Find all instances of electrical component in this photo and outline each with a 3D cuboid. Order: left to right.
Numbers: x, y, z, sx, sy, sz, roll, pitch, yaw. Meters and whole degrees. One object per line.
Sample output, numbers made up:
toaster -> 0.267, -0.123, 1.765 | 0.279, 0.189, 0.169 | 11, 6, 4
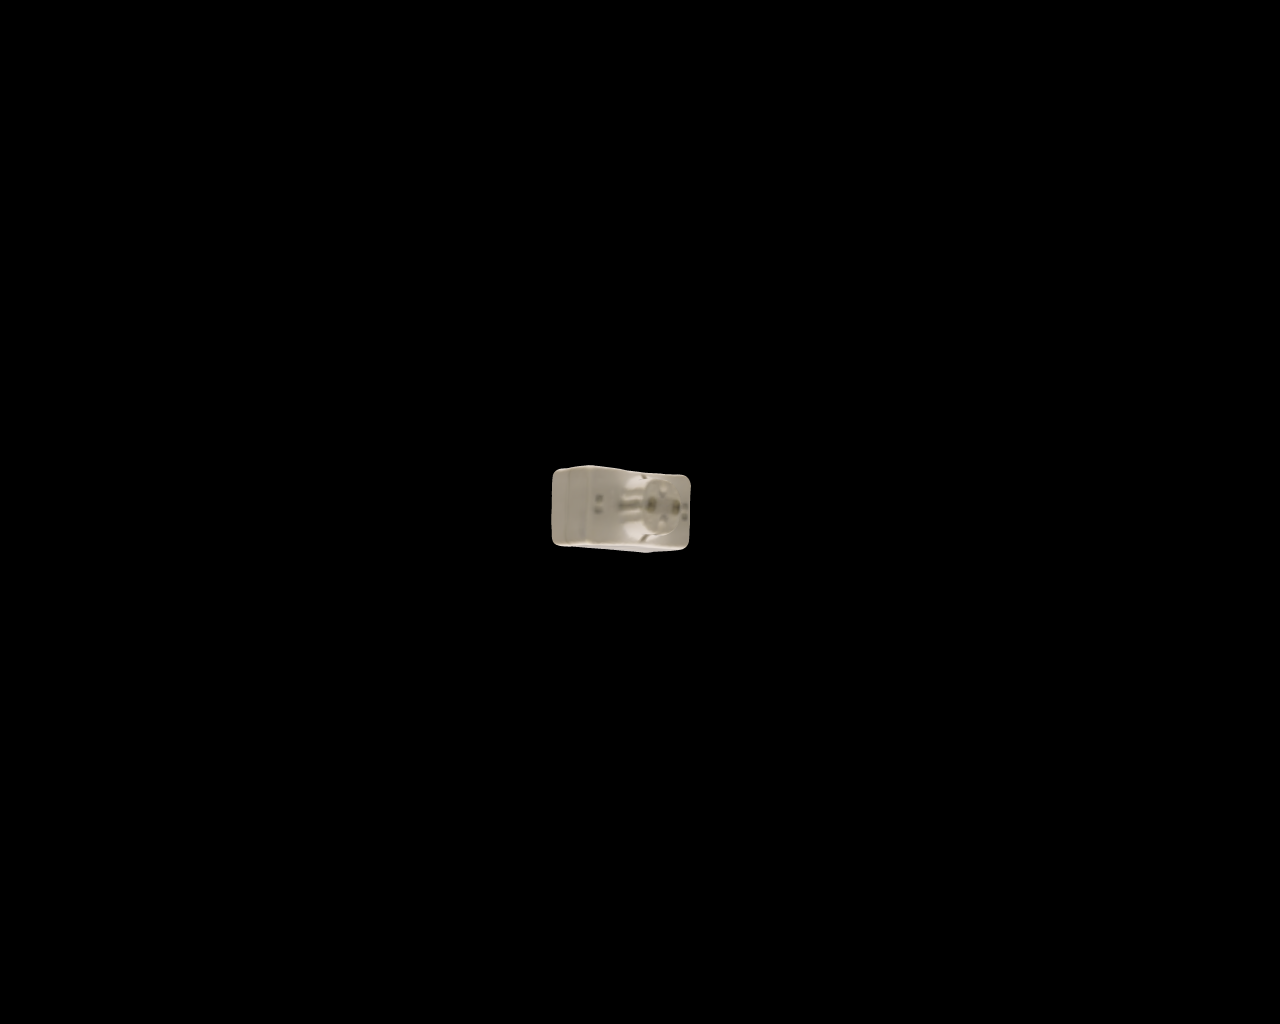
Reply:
electrical component -> 0.001, -0.003, 0.650 | 0.083, 0.047, 0.075 | 5, -8, -40
